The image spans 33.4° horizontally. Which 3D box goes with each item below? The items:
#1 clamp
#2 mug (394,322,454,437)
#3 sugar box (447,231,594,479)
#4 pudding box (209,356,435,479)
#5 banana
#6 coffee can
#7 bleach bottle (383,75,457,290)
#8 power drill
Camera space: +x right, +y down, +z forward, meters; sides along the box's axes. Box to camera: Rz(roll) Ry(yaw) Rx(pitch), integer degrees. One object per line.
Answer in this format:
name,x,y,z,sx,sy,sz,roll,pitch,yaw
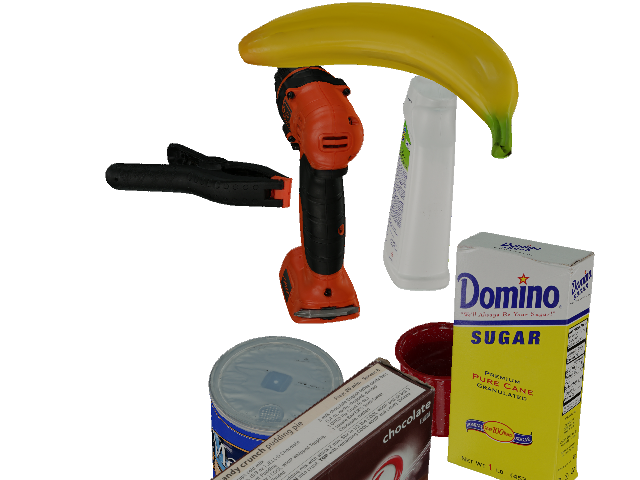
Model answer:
clamp,-0.112,-0.057,1.000,0.172,0.039,0.120,13,27,31
mug,0.129,0.136,1.072,0.093,0.081,0.117,21,39,34
sugar box,0.143,0.088,0.778,0.093,0.176,0.048,11,21,36
pudding box,0.002,0.118,0.479,0.039,0.090,0.113,28,44,33
banana,0.040,-0.109,0.627,0.198,0.069,0.037,24,-29,33
coffee can,-0.036,0.162,0.850,0.103,0.140,0.103,2,36,-1
bleach bottle,0.116,-0.077,1.176,0.068,0.251,0.102,0,25,-10
power drill,-0.007,-0.043,0.847,0.057,0.188,0.184,-5,24,-7
